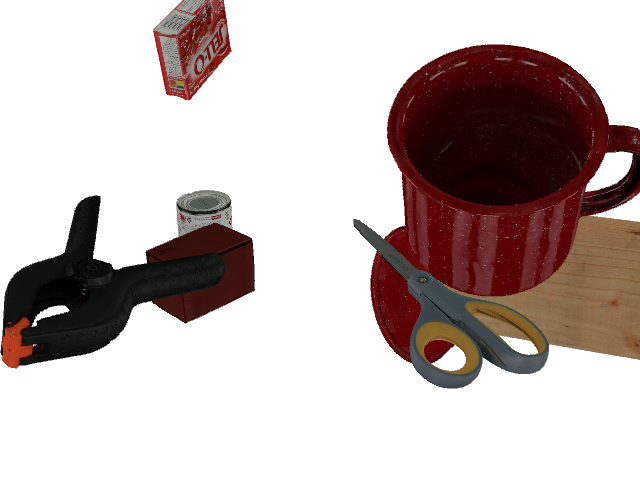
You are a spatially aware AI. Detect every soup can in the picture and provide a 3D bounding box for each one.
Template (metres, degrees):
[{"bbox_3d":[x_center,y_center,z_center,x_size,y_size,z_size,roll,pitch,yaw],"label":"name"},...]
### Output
[{"bbox_3d":[-0.141,-0.003,1.310,0.068,0.102,0.068,0,26,0],"label":"soup can"}]

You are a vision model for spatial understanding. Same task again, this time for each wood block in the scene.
[{"bbox_3d":[0.204,0.030,0.881,0.206,0.090,0.090,8,19,26],"label":"wood block"}]

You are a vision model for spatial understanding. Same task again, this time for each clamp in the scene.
[{"bbox_3d":[-0.158,0.024,0.711,0.120,0.039,0.171,25,32,25],"label":"clamp"}]

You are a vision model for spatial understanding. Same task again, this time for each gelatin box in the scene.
[{"bbox_3d":[-0.119,-0.189,1.011,0.030,0.073,0.089,15,47,20],"label":"gelatin box"}]

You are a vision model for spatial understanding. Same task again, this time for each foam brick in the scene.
[{"bbox_3d":[-0.102,0.026,0.914,0.078,0.051,0.053,-24,33,-35],"label":"foam brick"}]

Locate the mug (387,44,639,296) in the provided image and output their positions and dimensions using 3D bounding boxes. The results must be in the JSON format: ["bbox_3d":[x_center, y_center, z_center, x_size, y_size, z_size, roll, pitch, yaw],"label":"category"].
[{"bbox_3d":[0.090,-0.029,0.485,0.117,0.093,0.081,-6,-33,2],"label":"mug"}]

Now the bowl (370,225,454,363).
[{"bbox_3d":[0.129,0.059,1.204,0.055,0.162,0.161,-11,-8,43],"label":"bowl"}]

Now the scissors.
[{"bbox_3d":[0.062,0.042,0.726,0.096,0.016,0.202,-27,41,-35],"label":"scissors"}]
